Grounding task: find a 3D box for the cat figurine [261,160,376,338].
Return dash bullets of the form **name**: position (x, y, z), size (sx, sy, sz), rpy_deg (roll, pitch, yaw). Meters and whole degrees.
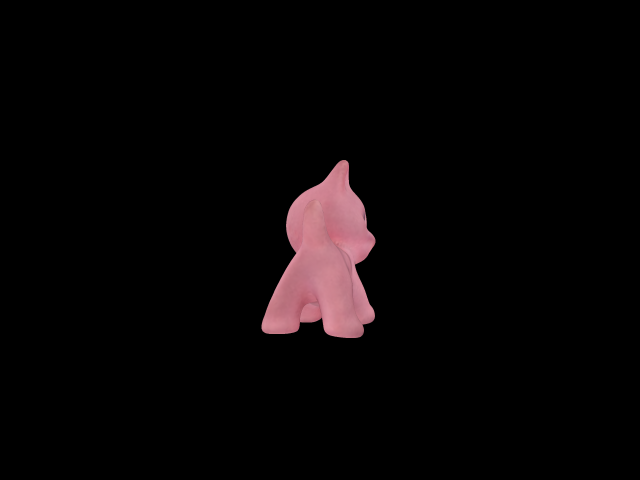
- **cat figurine**: position (0.004, 0.001, 0.400), size (0.067, 0.118, 0.128), rpy_deg (0, 0, 9)
